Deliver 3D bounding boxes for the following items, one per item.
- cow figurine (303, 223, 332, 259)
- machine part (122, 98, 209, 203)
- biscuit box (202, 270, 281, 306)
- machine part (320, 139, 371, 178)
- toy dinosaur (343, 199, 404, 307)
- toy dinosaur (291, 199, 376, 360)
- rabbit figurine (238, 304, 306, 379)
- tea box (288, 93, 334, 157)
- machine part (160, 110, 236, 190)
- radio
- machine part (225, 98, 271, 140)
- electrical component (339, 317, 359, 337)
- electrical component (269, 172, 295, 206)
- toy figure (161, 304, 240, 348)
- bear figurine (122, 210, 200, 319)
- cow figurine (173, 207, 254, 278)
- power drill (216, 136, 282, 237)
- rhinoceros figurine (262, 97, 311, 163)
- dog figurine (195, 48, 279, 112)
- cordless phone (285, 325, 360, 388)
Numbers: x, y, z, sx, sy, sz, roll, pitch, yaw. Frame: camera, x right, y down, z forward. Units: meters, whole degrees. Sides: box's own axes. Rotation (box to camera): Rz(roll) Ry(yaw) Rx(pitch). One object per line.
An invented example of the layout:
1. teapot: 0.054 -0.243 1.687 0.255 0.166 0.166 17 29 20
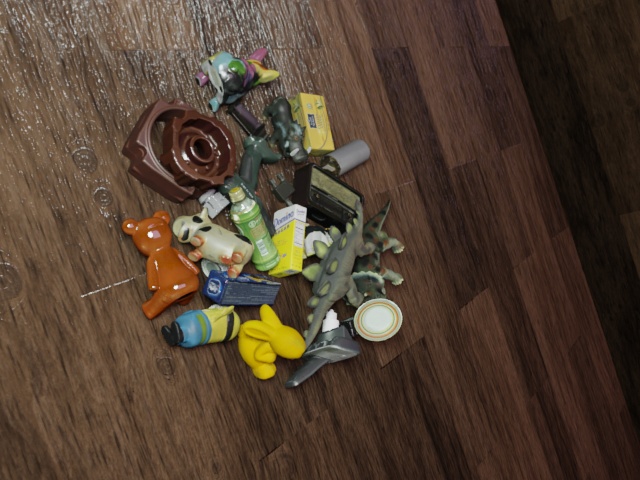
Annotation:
1. cow figurine: -0.004 -0.004 1.498 0.167 0.068 0.098 -12 81 -46
2. machine part: -0.326 -0.205 1.226 0.201 0.087 0.201 38 54 -32
3. biscuit box: -0.179 0.113 1.247 0.202 0.059 0.062 13 100 -59
4. machine part: 0.078 -0.248 1.639 0.243 0.079 0.079 -35 103 -43
5. toy dinosaur: 0.148 0.046 1.600 0.192 0.131 0.405 19 60 -40
6. toy dinosaur: 0.034 0.099 1.417 0.198 0.105 0.471 36 65 -51
7. rabbit figurine: -0.106 0.230 1.252 0.122 0.173 0.162 -42 112 -39
8. tea box: -0.027 -0.333 1.567 0.098 0.068 0.169 -9 85 -46
9. machine part: -0.266 -0.195 1.183 0.179 0.056 0.179 16 66 -42
10. radio: 0.024 -0.111 1.547 0.229 0.073 0.131 27 60 -36
11. machine part: -0.191 -0.304 1.421 0.138 0.039 0.084 53 53 -22
12. electrical component: 0.101 0.241 1.522 0.119 0.075 0.047 -9 85 -48
13. electrical component: -0.098 -0.136 1.469 0.094 0.021 0.063 52 48 -9
14. toy figure: -0.257 0.193 1.182 0.180 0.082 0.089 -13 107 -53
15. bear figurine: -0.343 0.047 1.136 0.120 0.132 0.196 -27 79 -46
16. cow figurine: -0.240 -0.004 1.201 0.195 0.085 0.127 22 33 8
17. power drill: -0.168 -0.145 1.374 0.231 0.086 0.207 42 59 -39
18. rhinoceros figurine: -0.086 -0.297 1.470 0.073 0.112 0.190 -12 78 -48
19. dog figurine: -0.195 -0.426 1.361 0.219 0.191 0.108 -35 97 -28
20. cordless phone: 0.000 0.304 1.349 0.184 0.147 0.088 -33 94 -47
